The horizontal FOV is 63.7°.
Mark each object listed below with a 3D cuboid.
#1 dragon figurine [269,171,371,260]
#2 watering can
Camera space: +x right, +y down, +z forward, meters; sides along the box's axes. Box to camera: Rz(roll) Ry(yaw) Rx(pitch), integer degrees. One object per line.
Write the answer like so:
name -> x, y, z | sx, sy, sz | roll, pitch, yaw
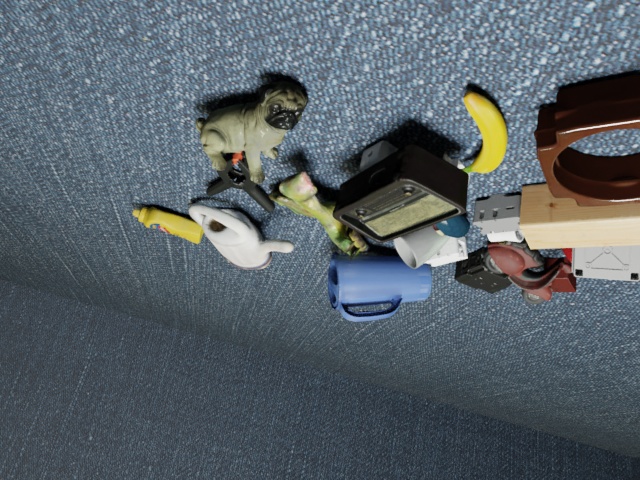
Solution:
dragon figurine -> 0.003, -0.057, 1.137 | 0.244, 0.123, 0.406 | 29, 172, 11
watering can -> -0.183, 0.005, 1.291 | 0.350, 0.105, 0.220 | 23, 160, 28
